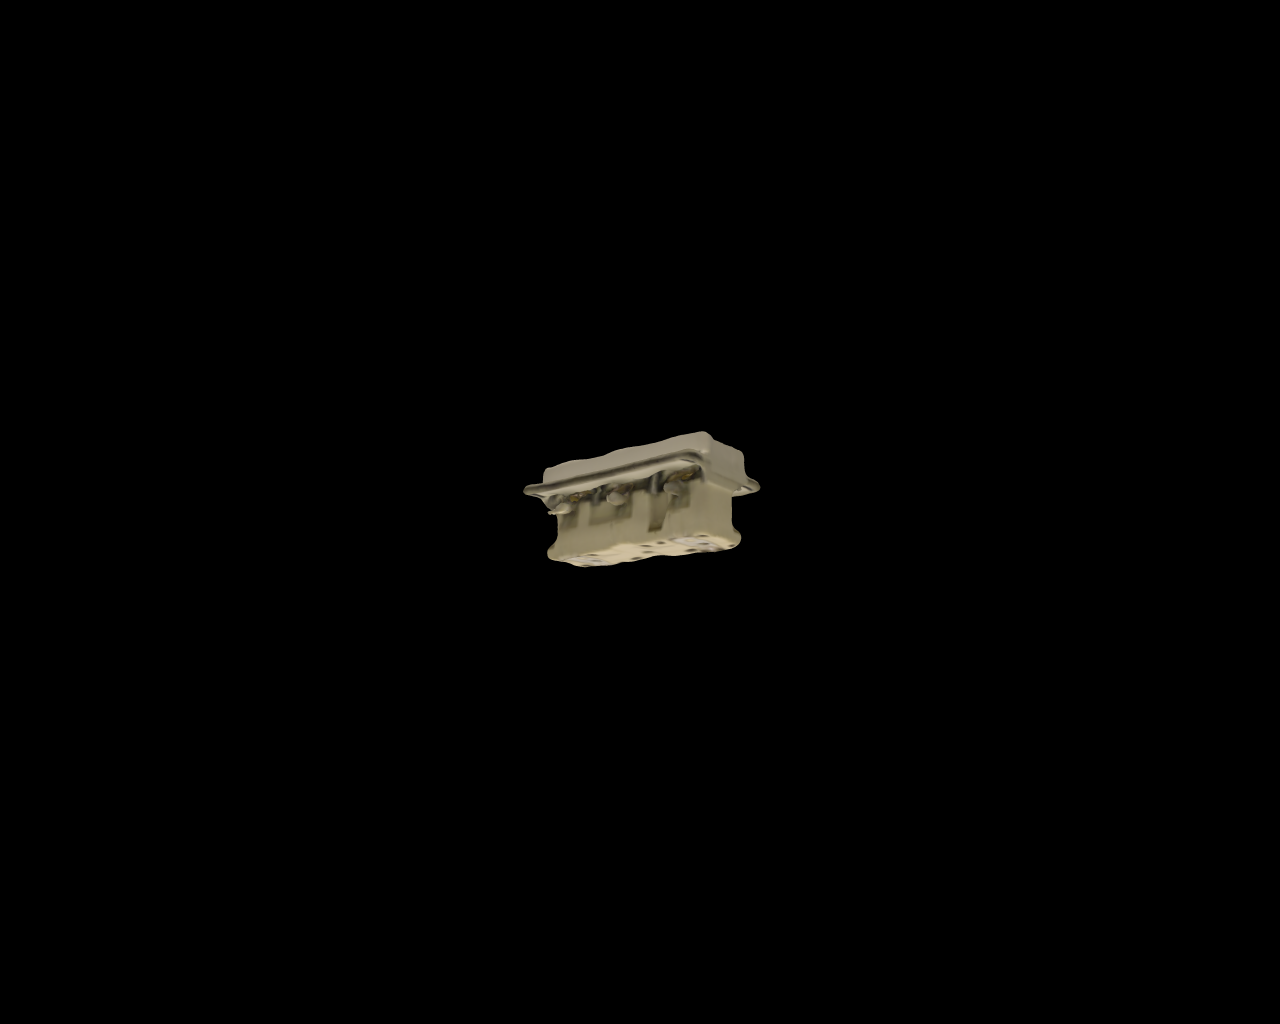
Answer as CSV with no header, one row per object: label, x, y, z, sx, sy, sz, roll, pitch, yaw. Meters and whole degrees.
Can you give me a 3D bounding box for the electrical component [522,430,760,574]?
electrical component,0.001,-0.003,0.650,0.121,0.063,0.078,-10,-18,33
